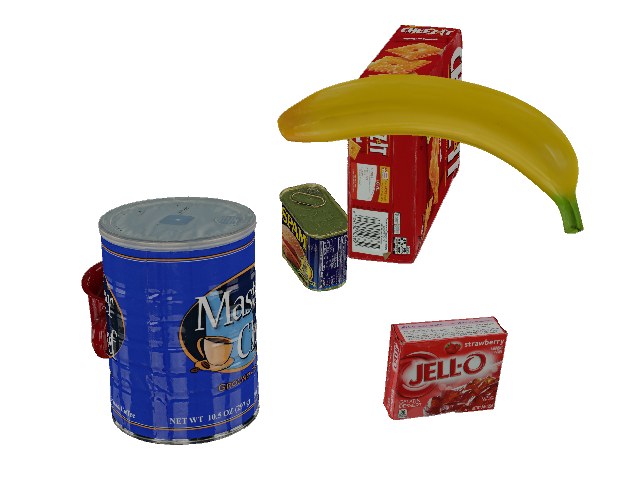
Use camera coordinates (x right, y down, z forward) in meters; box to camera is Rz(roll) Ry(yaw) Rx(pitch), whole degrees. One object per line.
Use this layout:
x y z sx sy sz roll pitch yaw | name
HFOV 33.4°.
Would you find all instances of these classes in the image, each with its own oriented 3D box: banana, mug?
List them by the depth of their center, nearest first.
0.075 -0.067 0.652 0.198 0.069 0.037 18 -17 5 | banana
-0.206 0.080 1.123 0.093 0.081 0.117 9 32 14 | mug

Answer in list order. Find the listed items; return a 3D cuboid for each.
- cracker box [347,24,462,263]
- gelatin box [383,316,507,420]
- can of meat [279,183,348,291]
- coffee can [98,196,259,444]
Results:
0.085 -0.098 1.017 0.072 0.164 0.213 7 28 16 | cracker box
0.096 0.100 0.835 0.089 0.073 0.030 -3 29 -15 | gelatin box
-0.007 -0.002 1.218 0.057 0.084 0.102 -14 39 -20 | can of meat
-0.093 0.051 0.719 0.103 0.140 0.103 0 18 0 | coffee can
